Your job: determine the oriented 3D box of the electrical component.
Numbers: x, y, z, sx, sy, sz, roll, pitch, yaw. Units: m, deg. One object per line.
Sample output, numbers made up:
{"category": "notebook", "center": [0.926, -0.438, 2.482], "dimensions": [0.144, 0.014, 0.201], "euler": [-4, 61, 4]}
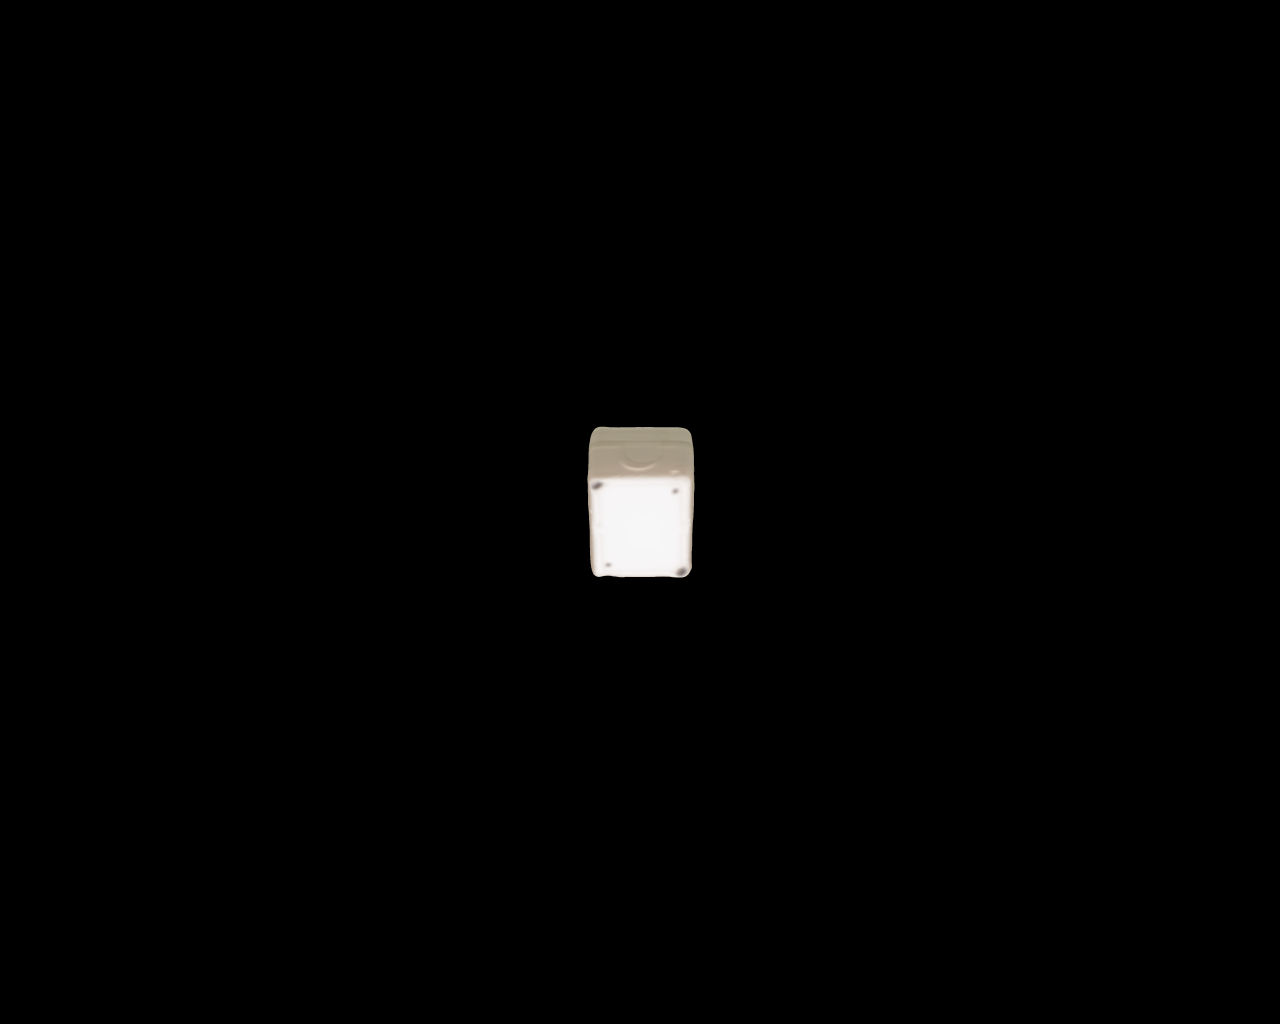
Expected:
{"category": "electrical component", "center": [0.001, -0.003, 0.650], "dimensions": [0.062, 0.096, 0.061], "euler": [0, 40, 0]}
